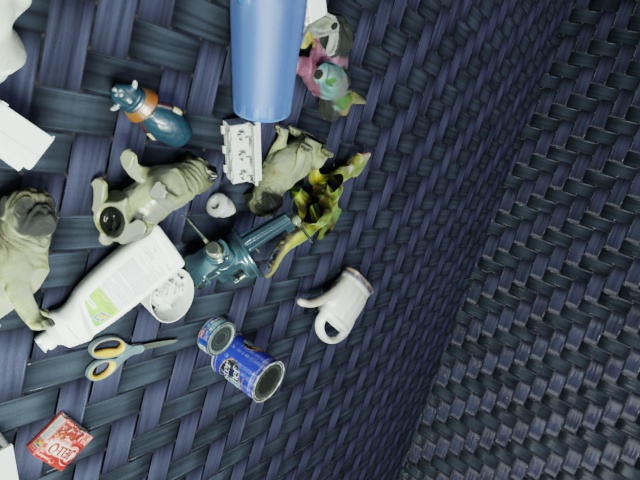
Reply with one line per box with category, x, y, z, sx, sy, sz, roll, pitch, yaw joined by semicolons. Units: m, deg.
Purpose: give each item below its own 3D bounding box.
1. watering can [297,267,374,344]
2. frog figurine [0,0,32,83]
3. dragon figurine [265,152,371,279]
watering can;0.051;0.173;1.474;0.227;0.105;0.341;-56;148;-17
frog figurine;-0.387;-0.254;0.578;0.140;0.122;0.157;-58;-175;-27
dragon figurine;0.004;-0.064;1.264;0.413;0.123;0.239;-59;156;-9
